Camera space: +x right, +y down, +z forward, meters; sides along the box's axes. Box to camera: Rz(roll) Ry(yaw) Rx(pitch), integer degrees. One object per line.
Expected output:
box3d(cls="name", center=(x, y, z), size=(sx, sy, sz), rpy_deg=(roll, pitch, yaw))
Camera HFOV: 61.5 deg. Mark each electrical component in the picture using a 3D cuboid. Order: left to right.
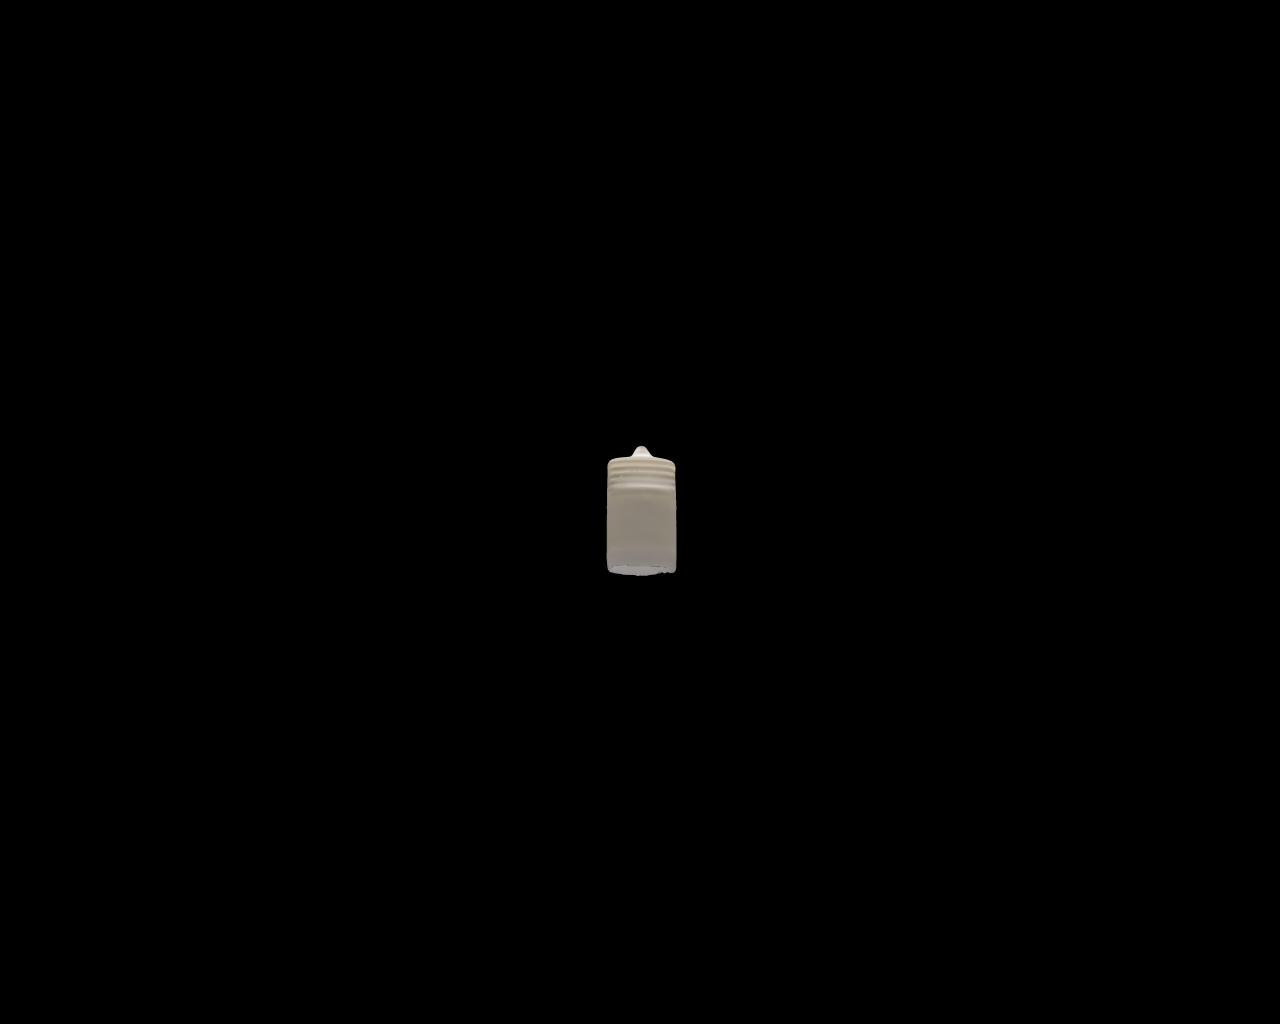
box3d(cls="electrical component", center=(0.001, -0.003, 0.650), size=(0.043, 0.081, 0.043), rpy_deg=(0, -11, 0))
